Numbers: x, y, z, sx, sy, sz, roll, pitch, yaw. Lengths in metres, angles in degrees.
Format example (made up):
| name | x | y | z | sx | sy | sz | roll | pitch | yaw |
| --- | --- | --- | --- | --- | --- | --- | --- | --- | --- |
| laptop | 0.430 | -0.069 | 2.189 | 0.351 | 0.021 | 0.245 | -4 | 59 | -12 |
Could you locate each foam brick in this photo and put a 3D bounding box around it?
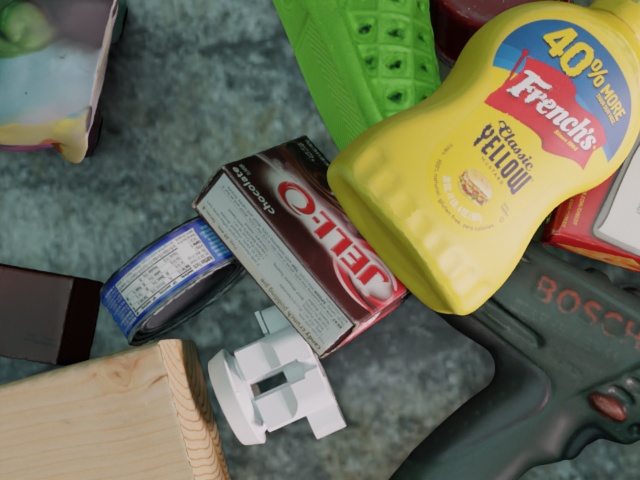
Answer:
| name | x | y | z | sx | sy | sz | roll | pitch | yaw |
| --- | --- | --- | --- | --- | --- | --- | --- | --- | --- |
| foam brick | -0.176 | 0.042 | 0.626 | 0.078 | 0.051 | 0.053 | 10 | 87 | 7 |

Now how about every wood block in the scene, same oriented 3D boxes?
| name | x | y | z | sx | sy | sz | roll | pitch | yaw |
| --- | --- | --- | --- | --- | --- | --- | --- | --- | --- |
| wood block | -0.166 | 0.125 | 0.599 | 0.206 | 0.090 | 0.091 | -16 | 84 | 4 |

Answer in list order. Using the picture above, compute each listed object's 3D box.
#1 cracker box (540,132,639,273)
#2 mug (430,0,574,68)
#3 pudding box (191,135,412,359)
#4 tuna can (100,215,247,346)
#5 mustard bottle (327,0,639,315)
| name | x | y | z | sx | sy | sz | roll | pitch | yaw |
| --- | --- | --- | --- | --- | --- | --- | --- | --- | --- |
| cracker box | 0.247 | -0.046 | 0.578 | 0.214 | 0.072 | 0.164 | 17 | 88 | 7 |
| mug | 0.101 | -0.133 | 0.595 | 0.093 | 0.081 | 0.117 | -8 | 84 | 5 |
| pudding box | -0.004 | 0.001 | 0.590 | 0.113 | 0.089 | 0.039 | 47 | 121 | 9 |
| tuna can | -0.080 | 0.022 | 0.600 | 0.086 | 0.086 | 0.034 | -37 | 81 | 2 |
| mustard bottle | 0.101 | -0.059 | 0.519 | 0.191 | 0.058 | 0.096 | -42 | 100 | -14 |
